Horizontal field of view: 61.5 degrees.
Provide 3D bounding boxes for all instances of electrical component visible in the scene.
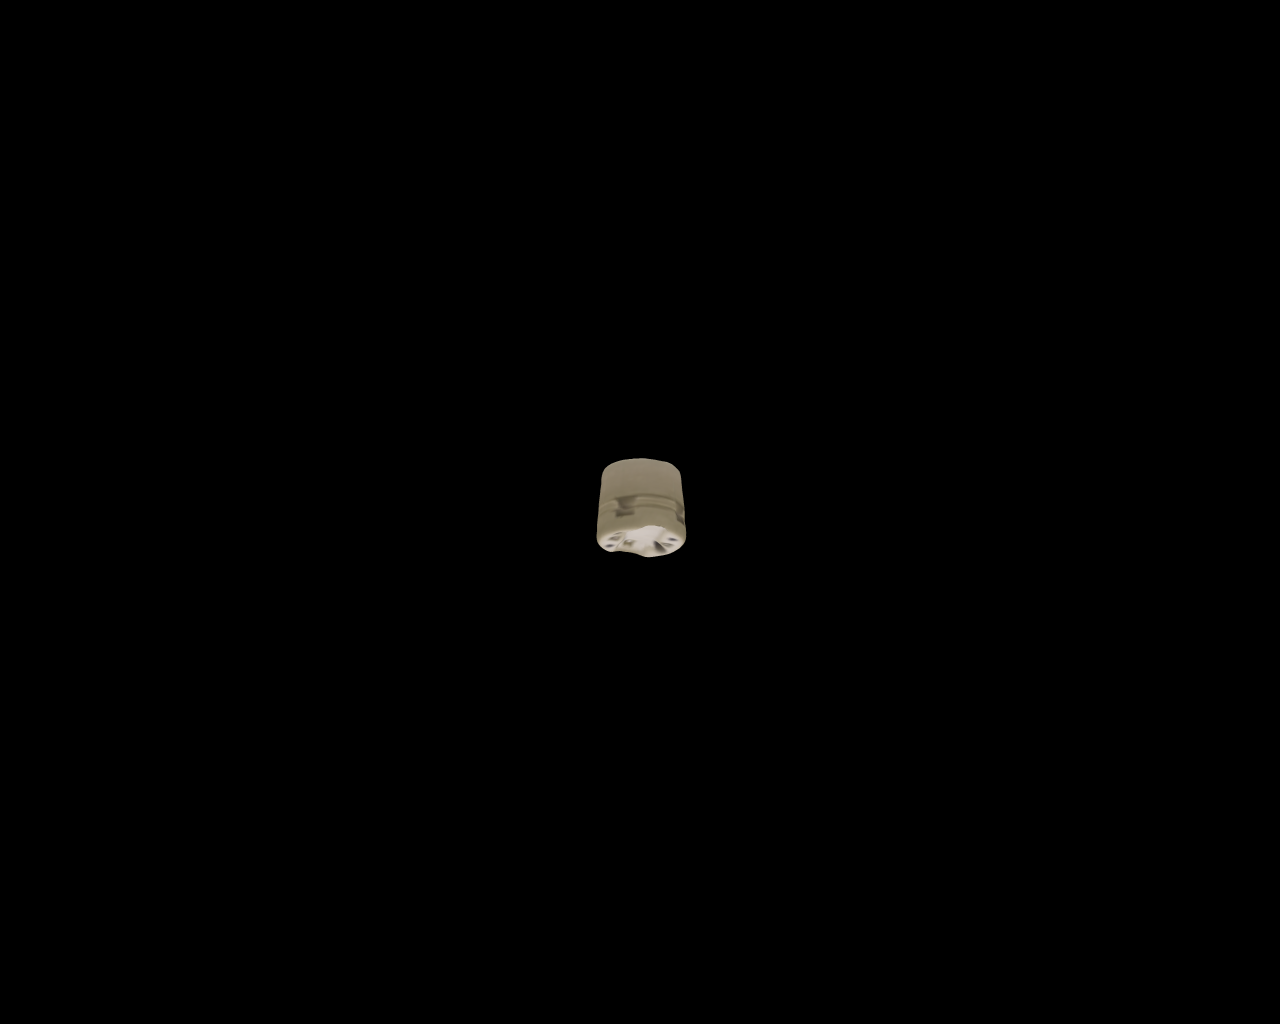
[{"bbox_3d":[0.001,-0.003,0.650,0.055,0.047,0.055,0,-22,0],"label":"electrical component"}]
